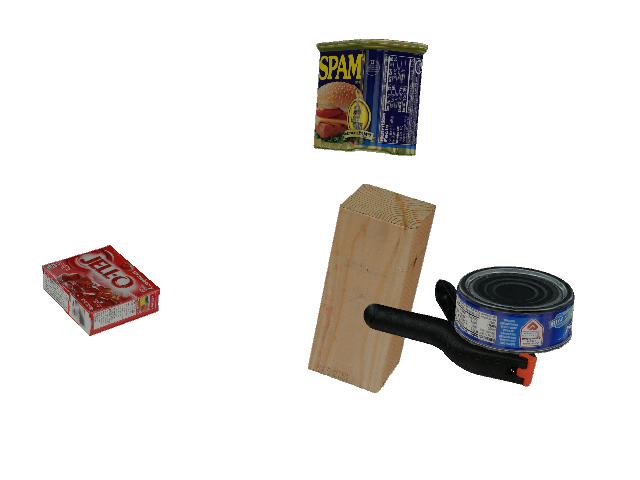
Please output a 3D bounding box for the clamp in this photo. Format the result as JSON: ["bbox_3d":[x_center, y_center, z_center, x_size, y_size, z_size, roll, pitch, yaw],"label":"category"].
[{"bbox_3d":[0.140,0.085,1.030,0.172,0.039,0.120,26,37,31],"label":"clamp"}]

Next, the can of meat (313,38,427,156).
[{"bbox_3d":[0.036,-0.110,0.829,0.057,0.084,0.102,1,7,-28],"label":"can of meat"}]

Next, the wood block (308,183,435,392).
[{"bbox_3d":[0.058,0.054,1.210,0.090,0.206,0.090,18,24,15],"label":"wood block"}]

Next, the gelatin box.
[{"bbox_3d":[-0.201,0.043,0.976,0.073,0.030,0.089,-19,40,-36],"label":"gelatin box"}]

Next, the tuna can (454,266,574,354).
[{"bbox_3d":[0.141,0.049,0.779,0.086,0.034,0.086,1,21,0],"label":"tuna can"}]
